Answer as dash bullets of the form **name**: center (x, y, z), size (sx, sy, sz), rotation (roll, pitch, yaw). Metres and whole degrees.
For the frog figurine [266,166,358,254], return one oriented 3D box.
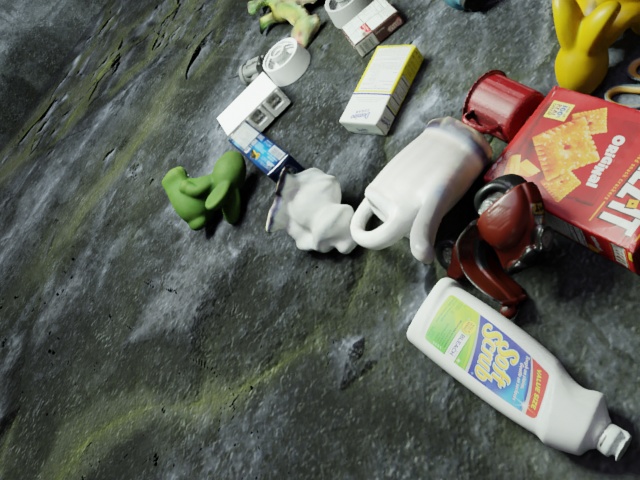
- **frog figurine**: center (0.003, -0.044, 0.869), size (0.160, 0.122, 0.138), rotation (21, 85, 8)

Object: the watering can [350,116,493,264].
- **watering can**: center (0.143, -0.066, 0.693), size (0.225, 0.103, 0.349), rotation (-45, 13, -1)

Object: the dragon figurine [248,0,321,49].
- **dragon figurine**: center (-0.053, -0.640, 1.317), size (0.242, 0.120, 0.419), rotation (-5, 60, 16)
